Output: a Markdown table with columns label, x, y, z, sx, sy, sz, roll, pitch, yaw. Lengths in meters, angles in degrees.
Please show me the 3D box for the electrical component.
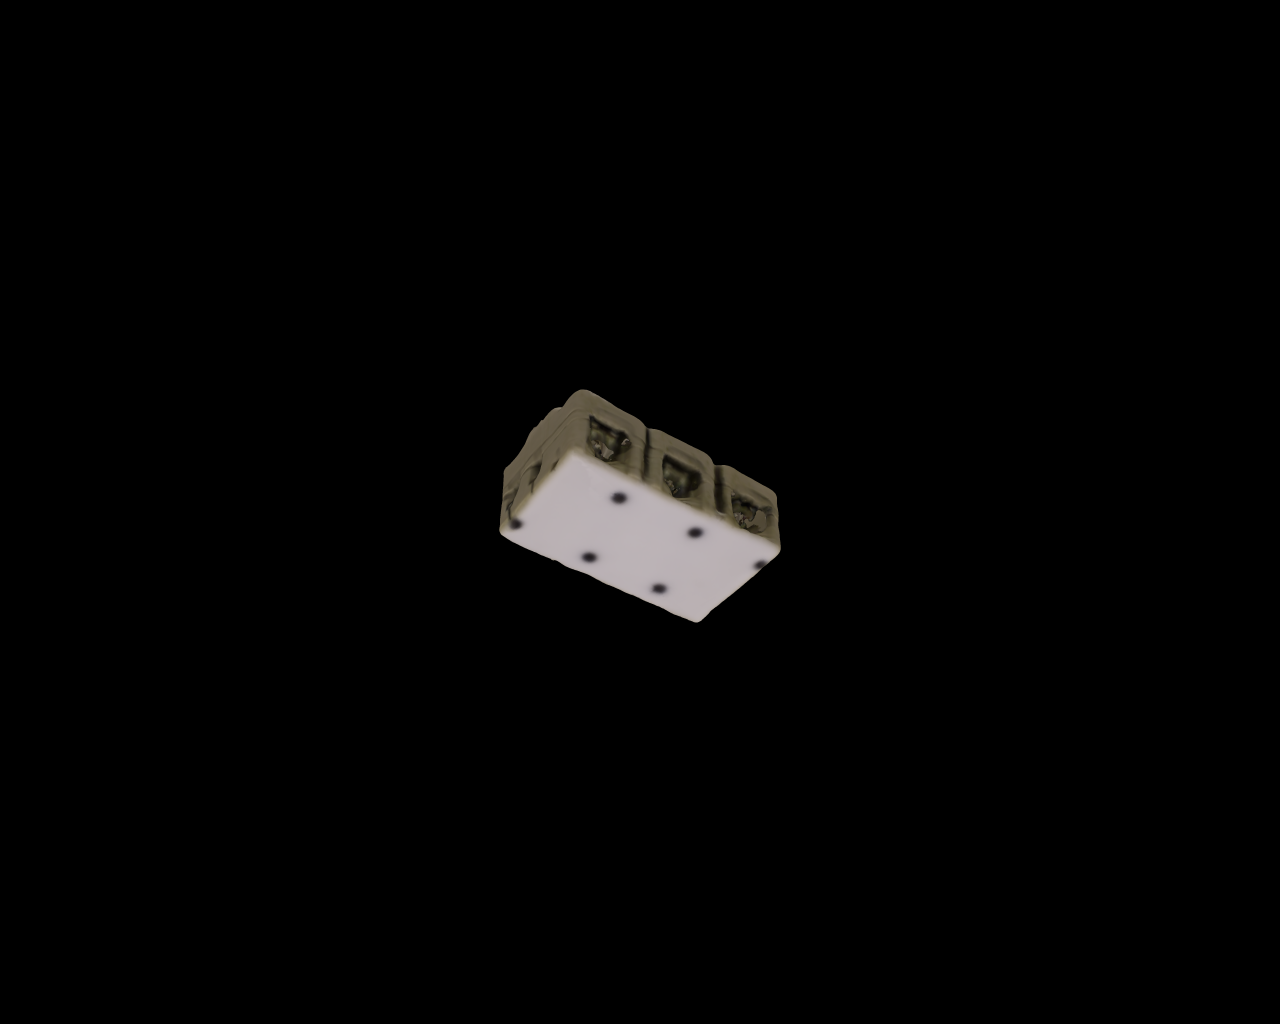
| label | x | y | z | sx | sy | sz | roll | pitch | yaw |
| --- | --- | --- | --- | --- | --- | --- | --- | --- | --- |
| electrical component | 0.001 | -0.003 | 0.650 | 0.150 | 0.062 | 0.089 | 26 | -49 | -25 |
